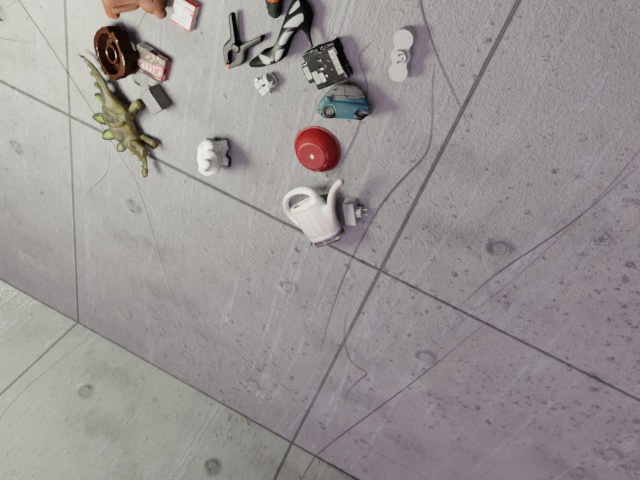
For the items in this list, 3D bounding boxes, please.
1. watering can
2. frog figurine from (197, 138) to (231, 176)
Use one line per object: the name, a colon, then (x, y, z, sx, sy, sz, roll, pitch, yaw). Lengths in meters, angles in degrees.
watering can: (0.005, -0.086, 1.701, 0.345, 0.222, 0.106, -11, 27, 52)
frog figurine: (-0.379, -0.271, 1.745, 0.123, 0.134, 0.163, 32, 41, 4)
